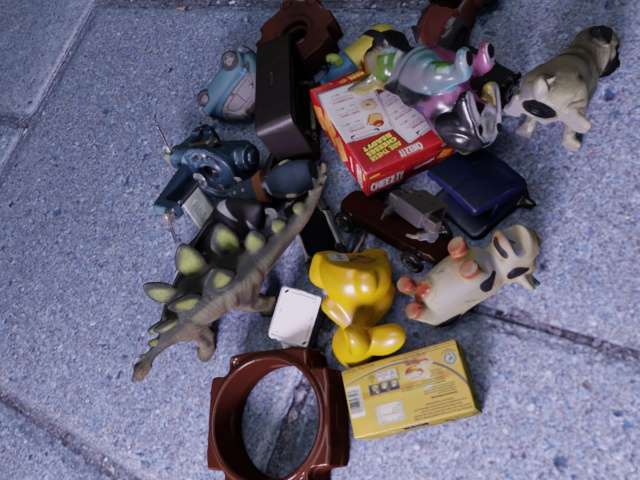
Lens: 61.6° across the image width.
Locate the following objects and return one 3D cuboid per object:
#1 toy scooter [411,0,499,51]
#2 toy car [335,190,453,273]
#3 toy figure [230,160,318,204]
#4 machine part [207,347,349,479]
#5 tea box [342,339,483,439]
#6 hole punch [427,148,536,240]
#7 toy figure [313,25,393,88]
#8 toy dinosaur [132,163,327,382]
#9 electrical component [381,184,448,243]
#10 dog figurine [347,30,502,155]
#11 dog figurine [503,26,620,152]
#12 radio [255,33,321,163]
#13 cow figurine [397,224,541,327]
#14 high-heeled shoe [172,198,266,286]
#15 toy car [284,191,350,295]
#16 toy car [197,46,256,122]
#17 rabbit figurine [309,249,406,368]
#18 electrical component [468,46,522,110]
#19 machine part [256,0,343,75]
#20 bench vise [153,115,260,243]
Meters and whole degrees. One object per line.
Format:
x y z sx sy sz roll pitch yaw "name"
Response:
0.223 -0.405 0.955 0.135 0.075 0.184 32 81 32 "toy scooter"
0.116 -0.018 0.852 0.202 0.053 0.089 33 64 30 "toy car"
-0.081 -0.095 0.931 0.155 0.057 0.064 -15 53 18 "toy figure"
-0.063 0.266 0.795 0.202 0.087 0.201 -11 65 22 "machine part"
0.125 0.209 0.742 0.170 0.068 0.098 -18 63 16 "tea box"
0.235 -0.082 0.806 0.116 0.092 0.142 -41 55 -1 "hole punch"
0.068 -0.323 0.988 0.180 0.082 0.089 -34 61 11 "toy figure"
-0.144 0.064 0.852 0.471 0.198 0.105 -44 61 4 "toy dinosaur"
0.143 -0.041 0.806 0.102 0.078 0.045 36 130 29 "electrical component"
0.151 -0.224 0.814 0.219 0.191 0.108 9 33 43 "dog figurine"
0.362 -0.249 0.773 0.121 0.172 0.190 26 88 20 "dog figurine"
-0.057 -0.245 0.966 0.073 0.131 0.230 -15 55 18 "radio"
0.219 0.051 0.747 0.195 0.127 0.086 -41 44 22 "cow figurine"
-0.181 0.018 0.905 0.145 0.086 0.249 -58 13 -30 "high-heeled shoe"
-0.002 -0.003 0.897 0.073 0.056 0.202 -27 57 7 "toy car"
-0.161 -0.294 1.069 0.103 0.109 0.161 41 98 15 "toy car"
0.061 0.110 0.774 0.162 0.122 0.173 -138 51 -64 "rabbit figurine"
0.245 -0.250 0.889 0.115 0.058 0.134 -48 58 -3 "electrical component"
-0.045 -0.406 1.088 0.179 0.056 0.179 -9 67 22 "machine part"
-0.236 -0.121 0.991 0.224 0.128 0.240 13 53 22 "bench vise"
